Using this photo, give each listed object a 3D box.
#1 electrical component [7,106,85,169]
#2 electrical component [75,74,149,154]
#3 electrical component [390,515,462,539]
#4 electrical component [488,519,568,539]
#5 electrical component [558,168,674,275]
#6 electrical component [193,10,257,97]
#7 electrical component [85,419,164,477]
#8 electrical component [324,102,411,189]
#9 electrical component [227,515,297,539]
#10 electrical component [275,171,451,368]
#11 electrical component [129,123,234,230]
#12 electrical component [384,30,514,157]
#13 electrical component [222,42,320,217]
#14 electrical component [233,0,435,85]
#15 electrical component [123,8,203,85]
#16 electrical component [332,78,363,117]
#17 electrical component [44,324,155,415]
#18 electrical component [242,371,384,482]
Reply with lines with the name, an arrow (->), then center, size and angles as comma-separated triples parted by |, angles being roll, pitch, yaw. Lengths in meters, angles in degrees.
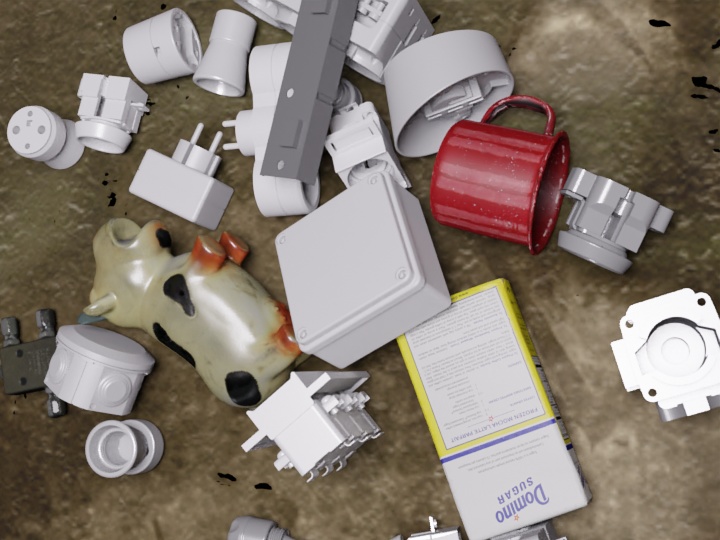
electrical component -> -0.268, -0.113, 0.919 | 0.045, 0.055, 0.045 | -2, 83, 14
electrical component -> -0.213, -0.132, 0.912 | 0.066, 0.048, 0.055 | 9, 78, 16
electrical component -> 0.050, 0.218, 0.799 | 0.055, 0.048, 0.066 | -11, 81, 6
electrical component -> 0.139, 0.272, 0.736 | 0.060, 0.105, 0.186 | -21, 79, 12
electrical component -> 0.180, -0.033, 0.785 | 0.078, 0.058, 0.057 | 24, 94, -3
electrical component -> -0.109, -0.182, 0.892 | 0.044, 0.044, 0.065 | 11, 82, 16
electrical component -> -0.188, 0.143, 0.867 | 0.045, 0.055, 0.045 | -2, 83, 15
electrical component -> 0.004, -0.092, 0.834 | 0.042, 0.081, 0.063 | -22, 50, 11
electrical component -> -0.071, 0.212, 0.837 | 0.061, 0.035, 0.035 | 7, 85, 14
electrical component -> 0.000, 0.000, 0.805 | 0.109, 0.056, 0.108 | -32, 51, 22
electrical component -> -0.139, -0.083, 0.885 | 0.066, 0.047, 0.076 | 25, 90, 16
electrical component -> 0.066, -0.134, 0.810 | 0.099, 0.099, 0.064 | -18, 73, 12
electrical component -> -0.076, -0.111, 0.866 | 0.074, 0.052, 0.138 | -3, 87, 17
electrical component -> -0.028, -0.209, 0.847 | 0.150, 0.089, 0.061 | 31, 92, 16
electrical component -> -0.166, -0.186, 0.901 | 0.047, 0.055, 0.055 | -14, 80, 17
electrical component -> -0.020, -0.137, 0.851 | 0.035, 0.061, 0.035 | -2, 83, 15
electrical component -> -0.211, 0.079, 0.869 | 0.080, 0.080, 0.051 | 24, 95, 17
electrical component -> -0.029, 0.112, 0.793 | 0.079, 0.121, 0.063 | -42, 77, 7
